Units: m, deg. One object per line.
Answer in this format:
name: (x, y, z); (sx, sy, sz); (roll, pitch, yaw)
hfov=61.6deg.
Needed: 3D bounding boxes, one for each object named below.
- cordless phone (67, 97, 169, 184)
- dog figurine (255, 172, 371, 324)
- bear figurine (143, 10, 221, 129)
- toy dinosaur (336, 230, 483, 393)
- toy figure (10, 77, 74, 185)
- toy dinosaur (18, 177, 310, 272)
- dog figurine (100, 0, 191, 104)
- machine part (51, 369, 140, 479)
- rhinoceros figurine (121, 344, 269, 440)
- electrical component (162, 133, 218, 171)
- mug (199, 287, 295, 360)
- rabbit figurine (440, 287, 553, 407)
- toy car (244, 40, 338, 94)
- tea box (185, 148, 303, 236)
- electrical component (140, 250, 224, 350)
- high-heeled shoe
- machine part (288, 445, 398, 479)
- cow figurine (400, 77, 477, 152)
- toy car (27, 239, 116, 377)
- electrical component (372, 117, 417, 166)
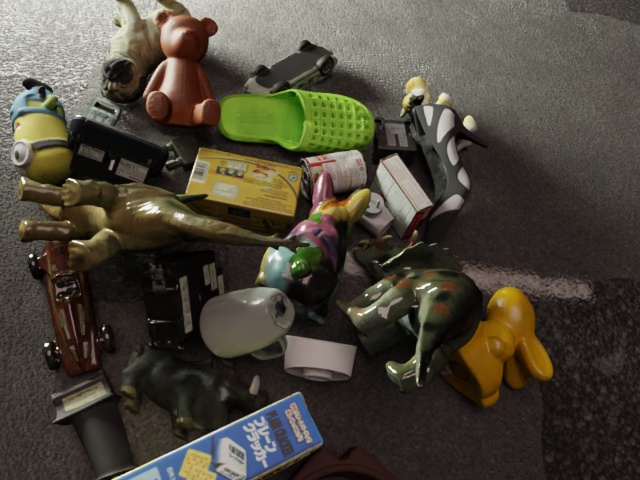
cordless phone: (-0.317, -0.166, 0.861); (0.146, 0.088, 0.184); (20, 27, -22)
dog figurine: (-0.002, -0.002, 0.777); (0.109, 0.191, 0.219); (21, 75, 8)
bear figurine: (-0.221, -0.284, 0.883); (0.120, 0.132, 0.195); (7, 94, -21)
toy dinosaur: (0.135, 0.082, 0.685); (0.192, 0.405, 0.131); (-35, 102, -5)
toy figure: (-0.432, -0.169, 0.837); (0.089, 0.082, 0.180); (-9, 61, -13)
toy dinosaur: (-0.236, -0.028, 0.699); (0.472, 0.105, 0.198); (15, 15, 36)
dog figurine: (-0.295, -0.323, 0.950); (0.172, 0.121, 0.190); (-3, 76, -9)
machine part: (-0.276, 0.236, 0.668); (0.084, 0.039, 0.139); (-24, 66, -30)
rhinoceros figurine: (-0.162, 0.195, 0.696); (0.190, 0.073, 0.112); (19, 50, 2)
electrical component: (-0.221, -0.149, 0.899); (0.094, 0.021, 0.063); (-25, 68, -22)
mug: (-0.081, 0.110, 0.679); (0.109, 0.107, 0.081); (56, 37, -17)
rabbit figurine: (0.256, 0.143, 0.772); (0.162, 0.122, 0.173); (45, 62, 9)
toy car: (-0.052, -0.310, 1.002); (0.074, 0.056, 0.202); (41, 61, 20)
tea box: (-0.118, -0.076, 0.851); (0.170, 0.068, 0.098); (13, 60, -4)
electrical component: (-0.177, 0.074, 0.717); (0.058, 0.134, 0.114); (-1, 96, 16)
high-heeled shoe: (0.183, -0.111, 0.902); (0.145, 0.086, 0.248); (26, 78, 8)
machine part: (0.027, 0.363, 0.626); (0.201, 0.087, 0.201); (41, 64, 12)
cow figurine: (0.202, -0.225, 0.998); (0.098, 0.068, 0.167); (-35, 72, -19)
toy car: (-0.340, 0.083, 0.732); (0.089, 0.053, 0.202); (-12, 63, -20)
electrical component: (0.130, -0.158, 0.956); (0.075, 0.047, 0.119); (5, 59, -7)
